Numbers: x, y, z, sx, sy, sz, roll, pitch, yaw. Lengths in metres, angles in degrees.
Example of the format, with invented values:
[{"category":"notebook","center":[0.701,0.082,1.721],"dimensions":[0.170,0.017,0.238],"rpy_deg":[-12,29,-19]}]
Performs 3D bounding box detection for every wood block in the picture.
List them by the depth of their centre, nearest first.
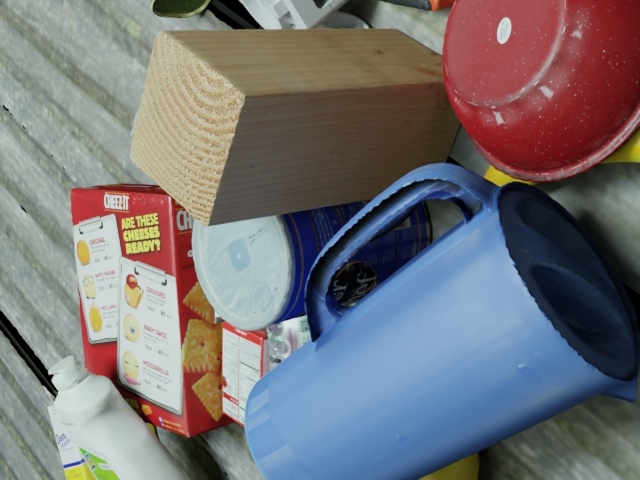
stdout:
[{"category":"wood block","center":[-0.007,-0.081,0.696],"dimensions":[0.090,0.205,0.091],"rpy_deg":[40,125,34]}]

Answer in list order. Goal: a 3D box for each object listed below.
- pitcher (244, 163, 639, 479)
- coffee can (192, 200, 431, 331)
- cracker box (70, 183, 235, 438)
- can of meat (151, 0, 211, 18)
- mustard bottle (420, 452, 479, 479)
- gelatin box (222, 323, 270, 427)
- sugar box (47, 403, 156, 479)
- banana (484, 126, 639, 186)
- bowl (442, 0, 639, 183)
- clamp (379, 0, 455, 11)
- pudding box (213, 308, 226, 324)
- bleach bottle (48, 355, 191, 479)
[{"category":"pitcher","center":[0.060,0.072,0.668],"dimensions":[0.243,0.144,0.149],"rpy_deg":[-37,56,30]},{"category":"coffee can","center":[-0.005,0.001,0.760],"dimensions":[0.103,0.140,0.103],"rpy_deg":[13,108,45]},{"category":"cracker box","center":[-0.151,0.057,0.984],"dimensions":[0.164,0.071,0.214],"rpy_deg":[6,102,46]},{"category":"can of meat","center":[-0.118,-0.252,0.891],"dimensions":[0.102,0.057,0.084],"rpy_deg":[-49,61,41]},{"category":"mustard bottle","center":[0.067,0.181,0.780],"dimensions":[0.192,0.058,0.096],"rpy_deg":[-63,32,33]},{"category":"gelatin box","center":[-0.055,0.116,0.912],"dimensions":[0.073,0.030,0.089],"rpy_deg":[16,108,58]},{"category":"sugar box","center":[-0.200,0.235,1.059],"dimensions":[0.048,0.093,0.176],"rpy_deg":[-20,84,47]},{"category":"banana","center":[0.175,-0.050,0.631],"dimensions":[0.198,0.037,0.069],"rpy_deg":[11,106,46]},{"category":"bowl","center":[0.124,-0.117,0.626],"dimensions":[0.162,0.055,0.162],"rpy_deg":[-14,72,48]},{"category":"clamp","center":[0.026,-0.231,0.753],"dimensions":[0.210,0.036,0.165],"rpy_deg":[58,144,16]},{"category":"pudding box","center":[-0.070,0.011,0.868],"dimensions":[0.113,0.039,0.090],"rpy_deg":[-122,28,-79]},{"category":"bleach bottle","center":[-0.162,0.213,0.964],"dimensions":[0.103,0.068,0.251],"rpy_deg":[-10,115,50]}]
